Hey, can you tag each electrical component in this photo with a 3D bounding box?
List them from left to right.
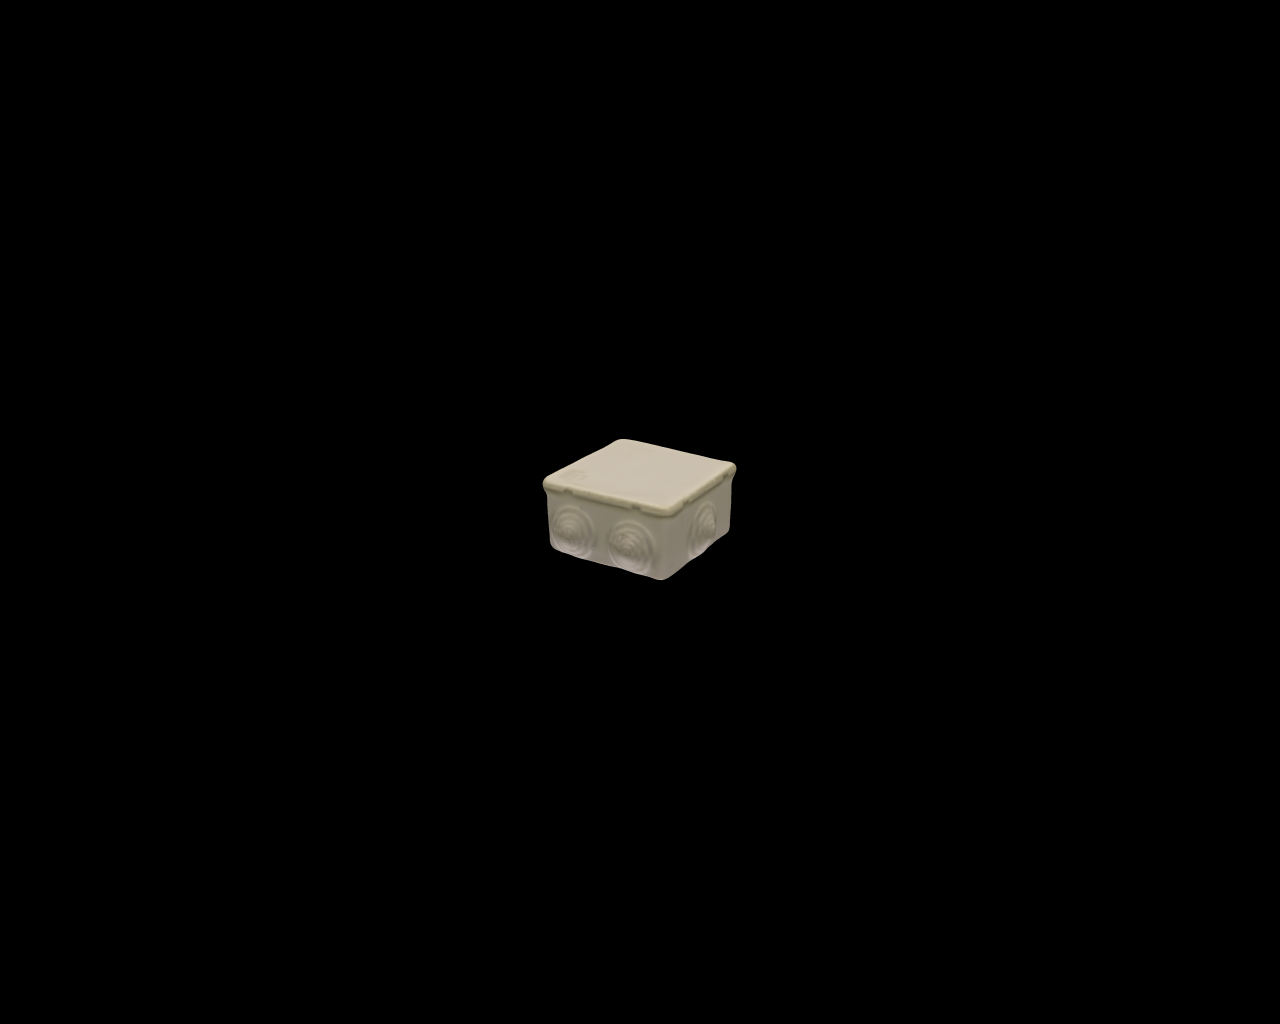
[{"bbox_3d":[0.001,-0.003,0.650,0.100,0.048,0.100,14,27,29],"label":"electrical component"}]
